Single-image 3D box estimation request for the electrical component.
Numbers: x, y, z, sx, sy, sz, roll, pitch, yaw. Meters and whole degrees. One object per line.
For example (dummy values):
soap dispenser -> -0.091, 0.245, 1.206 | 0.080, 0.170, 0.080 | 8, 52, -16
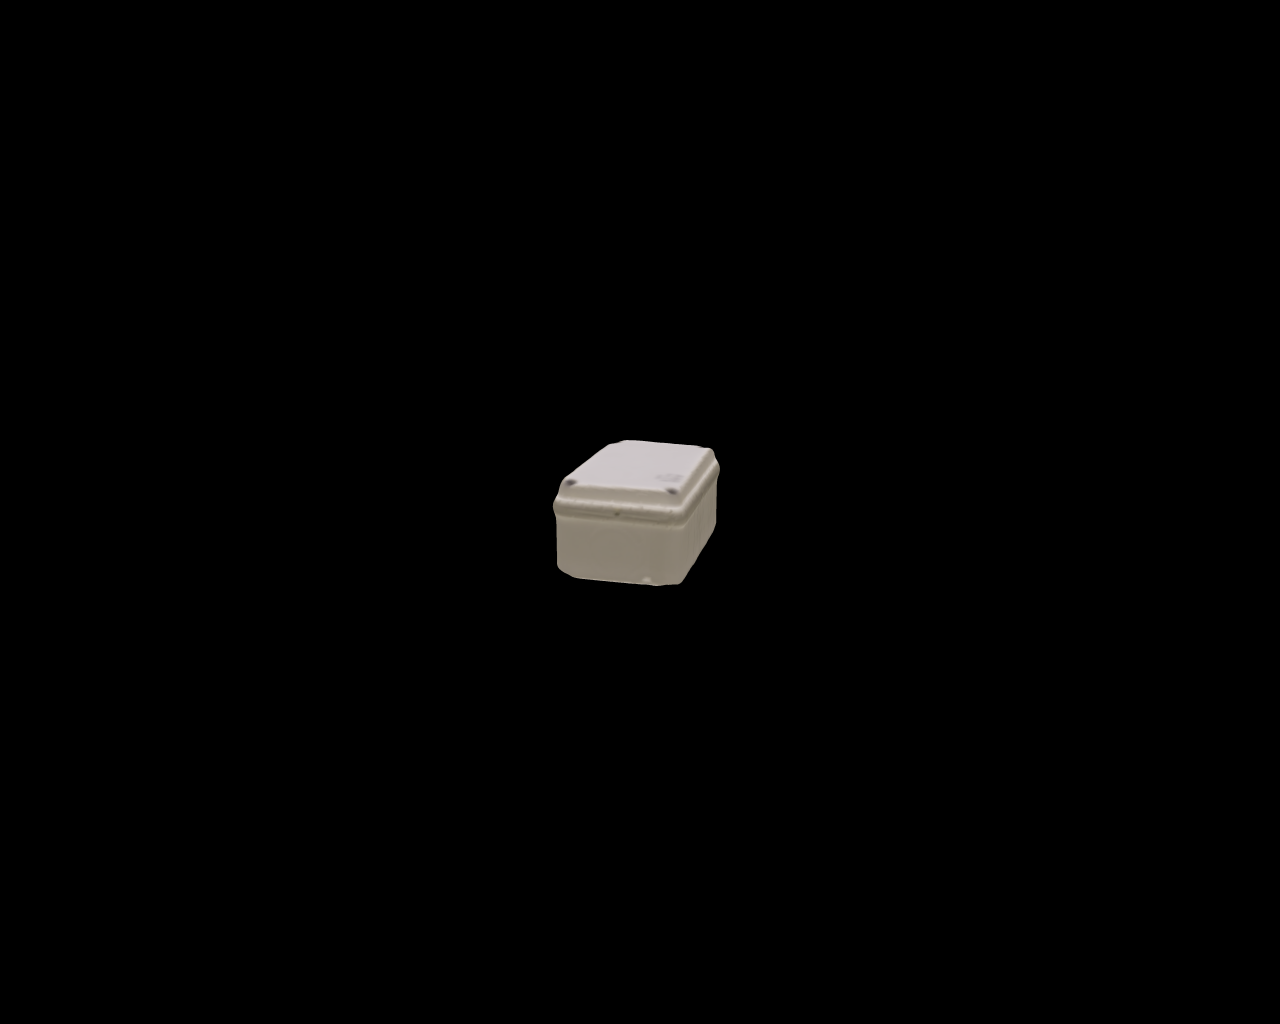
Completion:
electrical component -> 0.001, -0.003, 0.650 | 0.078, 0.057, 0.113 | 5, 19, 15
